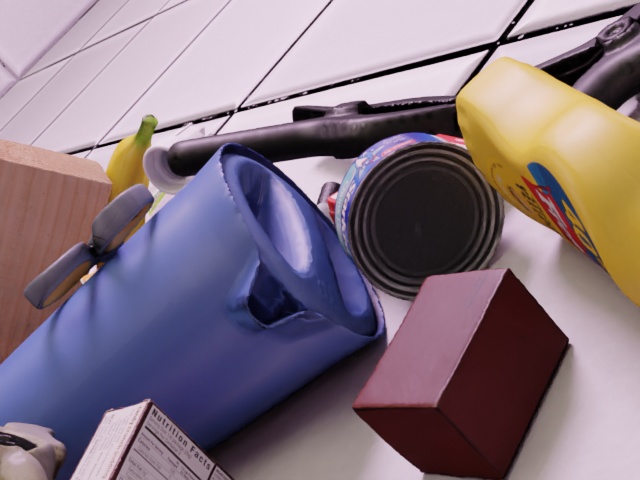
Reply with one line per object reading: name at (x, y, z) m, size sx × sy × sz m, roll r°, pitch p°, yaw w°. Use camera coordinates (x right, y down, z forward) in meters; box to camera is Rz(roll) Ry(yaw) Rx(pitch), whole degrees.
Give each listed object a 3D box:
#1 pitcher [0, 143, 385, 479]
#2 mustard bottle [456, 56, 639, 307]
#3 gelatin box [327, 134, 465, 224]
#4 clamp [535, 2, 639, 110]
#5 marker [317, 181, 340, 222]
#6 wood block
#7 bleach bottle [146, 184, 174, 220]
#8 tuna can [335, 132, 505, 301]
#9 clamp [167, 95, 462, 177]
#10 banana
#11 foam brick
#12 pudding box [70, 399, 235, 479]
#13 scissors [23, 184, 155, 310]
pitcher at (-0.091, 0.065, 0.618) m, size 0.243 × 0.149 × 0.145 m, roll -39°, pitch 57°, yaw 16°
mustard bottle at (0.123, -0.017, 0.442) m, size 0.058 × 0.096 × 0.192 m, roll -40°, pitch 23°, yaw 3°
gelatin box at (0.057, -0.027, 0.627) m, size 0.089 × 0.030 × 0.073 m, roll -30°, pitch 20°, yaw -14°
clamp at (0.166, -0.095, 0.583) m, size 0.172 × 0.039 × 0.120 m, roll -32°, pitch 27°, yaw 23°
marker at (-0.005, 0.001, 0.715) m, size 0.020 × 0.020 × 0.121 m, roll -24°, pitch 29°, yaw 36°
wood block at (-0.228, 0.037, 0.798) m, size 0.091 × 0.090 × 0.206 m, roll -141°, pitch 66°, yaw -67°
bleach bottle at (-0.095, -0.029, 0.860) m, size 0.102 × 0.068 × 0.251 m, roll -45°, pitch 21°, yaw 1°
tuna can at (0.051, -0.013, 0.564) m, size 0.086 × 0.086 × 0.034 m, roll -42°, pitch 21°, yaw 0°
clamp at (0.011, -0.073, 0.725) m, size 0.210 × 0.036 × 0.164 m, roll 1°, pitch 17°, yaw 41°
banana at (-0.150, 0.006, 0.808) m, size 0.070 × 0.037 × 0.198 m, roll 161°, pitch 112°, yaw -75°
foam brick at (0.063, 0.058, 0.465) m, size 0.053 × 0.051 × 0.078 m, roll -9°, pitch 39°, yaw 51°
pudding box at (-0.081, 0.145, 0.493) m, size 0.039 × 0.090 × 0.113 m, roll -23°, pitch 30°, yaw 34°
scissors at (-0.140, 0.015, 0.637) m, size 0.096 × 0.016 × 0.202 m, roll -44°, pitch 2°, yaw -23°
